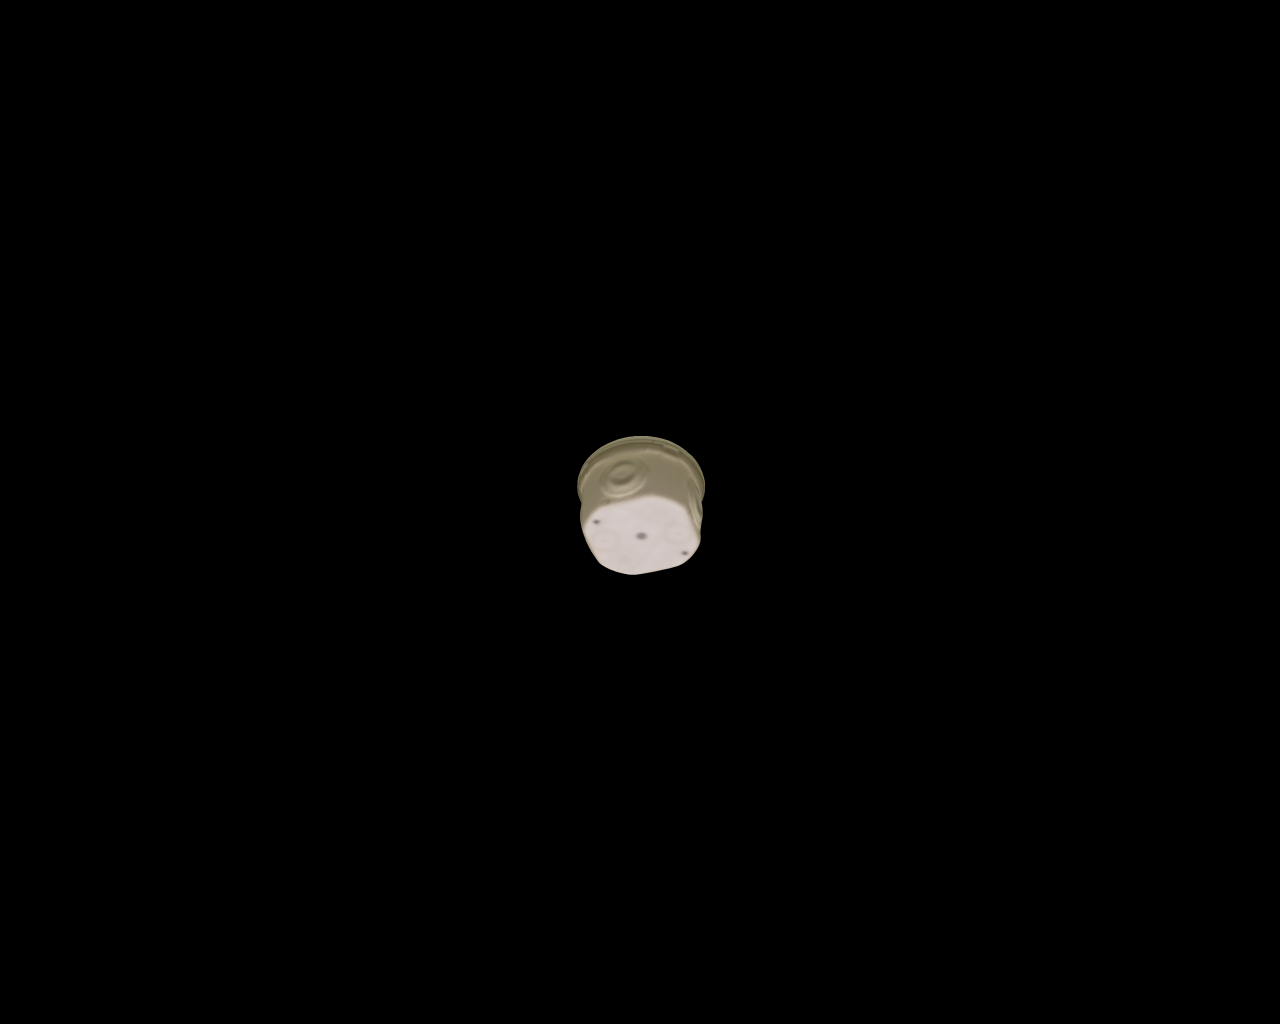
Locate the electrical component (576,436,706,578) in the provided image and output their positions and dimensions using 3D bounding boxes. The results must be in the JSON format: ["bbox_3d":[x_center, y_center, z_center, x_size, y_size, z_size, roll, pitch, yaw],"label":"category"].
[{"bbox_3d":[0.001,-0.003,0.650,0.080,0.080,0.051,0,44,0],"label":"electrical component"}]
